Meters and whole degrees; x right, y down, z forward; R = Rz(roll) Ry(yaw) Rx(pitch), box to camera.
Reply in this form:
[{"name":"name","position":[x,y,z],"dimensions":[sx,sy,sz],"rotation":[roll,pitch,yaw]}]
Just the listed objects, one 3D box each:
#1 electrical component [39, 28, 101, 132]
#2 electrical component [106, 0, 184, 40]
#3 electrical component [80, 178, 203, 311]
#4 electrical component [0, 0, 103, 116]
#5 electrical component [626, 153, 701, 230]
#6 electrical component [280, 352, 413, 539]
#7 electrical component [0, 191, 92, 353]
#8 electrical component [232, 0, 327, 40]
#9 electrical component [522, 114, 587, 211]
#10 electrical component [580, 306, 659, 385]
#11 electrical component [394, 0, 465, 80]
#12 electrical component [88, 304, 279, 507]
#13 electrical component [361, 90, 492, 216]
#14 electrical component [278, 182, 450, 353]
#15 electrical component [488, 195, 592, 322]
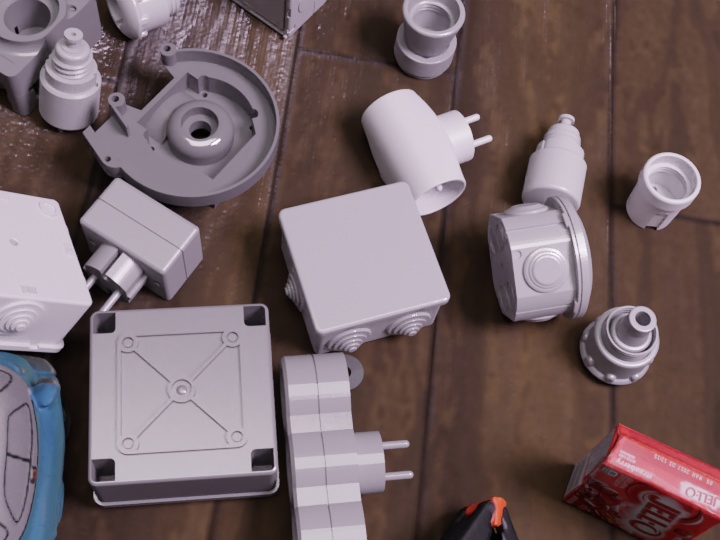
[{"name":"electrical component","position":[-0.194,-0.129,0.722],"dimensions":[0.040,0.078,0.040],"rotation":[9,52,-12]},{"name":"electrical component","position":[-0.148,-0.196,0.774],"dimensions":[0.062,0.048,0.048],"rotation":[-27,71,-25]},{"name":"electrical component","position":[-0.149,-0.005,0.684],"dimensions":[0.066,0.047,0.076],"rotation":[32,67,9]},{"name":"electrical component","position":[-0.226,-0.163,0.742],"dimensions":[0.050,0.055,0.089],"rotation":[32,66,9]},{"name":"electrical component","position":[0.208,-0.053,0.744],"dimensions":[0.040,0.046,0.040],"rotation":[2,65,-5]},{"name":"electrical component","position":[-0.006,0.115,0.640],"dimensions":[0.074,0.052,0.138],"rotation":[-3,66,-8]},{"name":"electrical component","position":[-0.215,-0.002,0.634],"dimensions":[0.100,0.048,0.099],"rotation":[9,45,-47]},{"name":"electrical component","position":[-0.070,-0.229,0.787],"dimensions":[0.096,0.061,0.061],"rotation":[36,67,11]},{"name":"electrical component","position":[0.138,-0.073,0.749],"dimensions":[0.040,0.040,0.078],"rotation":[15,65,1]},{"name":"electrical component","position":[0.171,0.043,0.687],"dimensions":[0.048,0.062,0.048],"rotation":[2,65,-5]},{"name":"electrical component","position":[0.049,-0.170,0.776],"dimensions":[0.045,0.055,0.045],"rotation":[2,65,-5]},{"name":"electrical component","position":[-0.105,0.080,0.643],"dimensions":[0.109,0.056,0.108],"rotation":[-3,65,-7]},{"name":"electrical component","position":[0.052,-0.086,0.744],"dimensions":[0.079,0.044,0.077],"rotation":[-21,69,-16]},{"name":"electrical component","position":[0.000,0.000,0.696],"dimensions":[0.100,0.048,0.099],"rotation":[-14,68,-12]},{"name":"electrical component","position":[0.116,-0.006,0.695],"dimensions":[0.051,0.080,0.080],"rotation":[-9,66,-4]}]
